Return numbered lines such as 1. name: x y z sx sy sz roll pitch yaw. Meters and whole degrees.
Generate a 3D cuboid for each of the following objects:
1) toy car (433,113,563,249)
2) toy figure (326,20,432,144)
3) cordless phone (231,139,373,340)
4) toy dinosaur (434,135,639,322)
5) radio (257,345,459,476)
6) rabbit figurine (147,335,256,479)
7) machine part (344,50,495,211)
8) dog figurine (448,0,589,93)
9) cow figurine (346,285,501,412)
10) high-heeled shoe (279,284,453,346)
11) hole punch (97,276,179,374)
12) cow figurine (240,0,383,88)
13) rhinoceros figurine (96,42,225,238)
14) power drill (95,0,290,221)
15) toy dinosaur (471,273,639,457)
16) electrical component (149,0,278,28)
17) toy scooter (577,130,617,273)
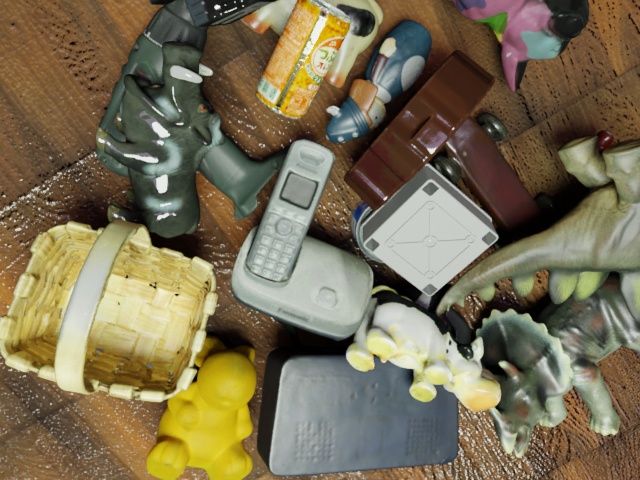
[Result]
1. toy car: 0.212 -0.062 0.645 0.089 0.053 0.202 -43 111 4
2. toy figure: 0.062 -0.164 0.575 0.064 0.058 0.154 40 80 -32
3. cordless phone: 0.000 -0.001 0.566 0.147 0.089 0.184 21 98 -3
4. toy dinosaur: 0.330 -0.017 0.569 0.472 0.105 0.198 -16 104 13
5. radio: 0.047 0.192 0.625 0.229 0.073 0.131 4 87 -19
6. rabbit figurine: -0.119 0.190 0.647 0.122 0.162 0.173 19 128 -10
7. machine part: 0.097 -0.112 0.553 0.056 0.179 0.179 42 101 -2
8. dog figurine: 0.163 -0.257 0.550 0.219 0.192 0.108 50 60 -41
9. cow figurine: 0.119 0.118 0.586 0.167 0.098 0.068 27 135 -7
10. high-heeled shoe: 0.040 0.047 0.656 0.249 0.086 0.145 -18 102 -1
11. hole punch: -0.211 0.106 0.647 0.142 0.092 0.115 17 103 -7
12. cow figurine: -0.023 -0.262 0.541 0.195 0.085 0.127 34 109 -12
13. rhinoceros figurine: -0.150 -0.092 0.519 0.112 0.073 0.190 8 110 -1
14. power drill: -0.116 -0.135 0.578 0.207 0.086 0.232 37 103 -19
15. toy dinosaur: 0.350 0.116 0.683 0.405 0.131 0.192 -35 103 -11
16. electrical component: -0.095 -0.222 0.487 0.119 0.075 0.047 -16 107 18
17. toy scooter: 0.356 -0.055 0.646 0.135 0.075 0.183 29 98 -19
